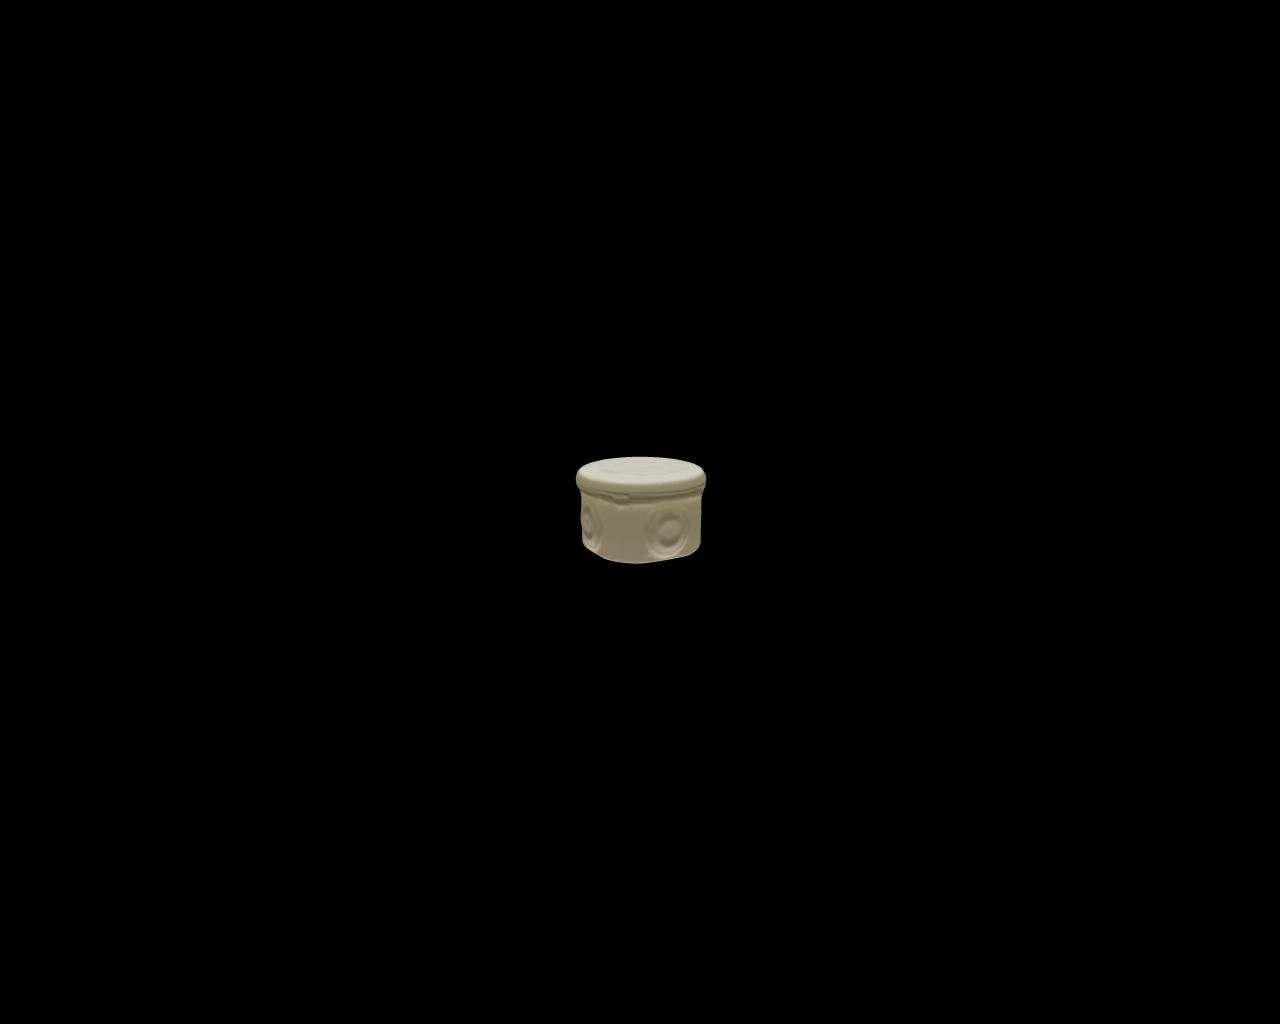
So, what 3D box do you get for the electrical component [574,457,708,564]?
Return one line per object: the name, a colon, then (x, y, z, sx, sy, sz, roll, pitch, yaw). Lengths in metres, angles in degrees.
electrical component: (0.001, -0.003, 0.650, 0.080, 0.051, 0.080, 0, 14, 0)
